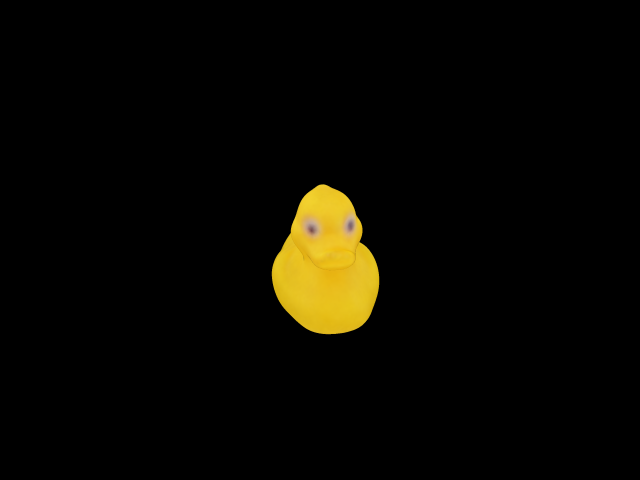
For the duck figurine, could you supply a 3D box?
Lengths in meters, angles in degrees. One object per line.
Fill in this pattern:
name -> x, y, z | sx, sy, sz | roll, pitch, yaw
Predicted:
duck figurine -> 0.004, 0.001, 0.400 | 0.077, 0.086, 0.104 | -5, 36, -7
